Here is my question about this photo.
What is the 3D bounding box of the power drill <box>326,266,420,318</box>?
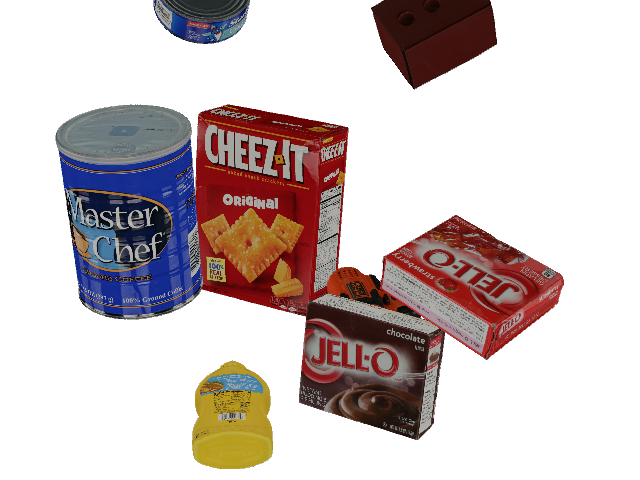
[{"bbox_3d":[0.111,0.075,1.129,0.187,0.057,0.184,-6,29,-11],"label":"power drill"}]

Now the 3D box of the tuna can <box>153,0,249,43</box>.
[{"bbox_3d":[-0.105,-0.216,0.943,0.086,0.086,0.034,0,-31,-13],"label":"tuna can"}]

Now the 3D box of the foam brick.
[{"bbox_3d":[0.088,-0.164,0.817,0.078,0.053,0.051,-29,-32,-2],"label":"foam brick"}]

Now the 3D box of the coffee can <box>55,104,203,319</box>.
[{"bbox_3d":[-0.148,-0.024,0.844,0.103,0.140,0.103,-1,29,0],"label":"coffee can"}]

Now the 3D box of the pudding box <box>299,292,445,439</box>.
[{"bbox_3d":[0.040,0.099,0.860,0.114,0.090,0.039,13,18,25],"label":"pudding box"}]

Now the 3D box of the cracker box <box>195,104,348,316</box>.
[{"bbox_3d":[-0.061,-0.034,1.218,0.164,0.214,0.072,14,22,26],"label":"cracker box"}]

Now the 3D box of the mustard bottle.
[{"bbox_3d":[-0.111,0.209,1.346,0.096,0.058,0.191,-3,26,-3],"label":"mustard bottle"}]

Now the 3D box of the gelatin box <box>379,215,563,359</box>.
[{"bbox_3d":[0.094,0.026,0.666,0.089,0.030,0.073,33,44,32],"label":"gelatin box"}]
